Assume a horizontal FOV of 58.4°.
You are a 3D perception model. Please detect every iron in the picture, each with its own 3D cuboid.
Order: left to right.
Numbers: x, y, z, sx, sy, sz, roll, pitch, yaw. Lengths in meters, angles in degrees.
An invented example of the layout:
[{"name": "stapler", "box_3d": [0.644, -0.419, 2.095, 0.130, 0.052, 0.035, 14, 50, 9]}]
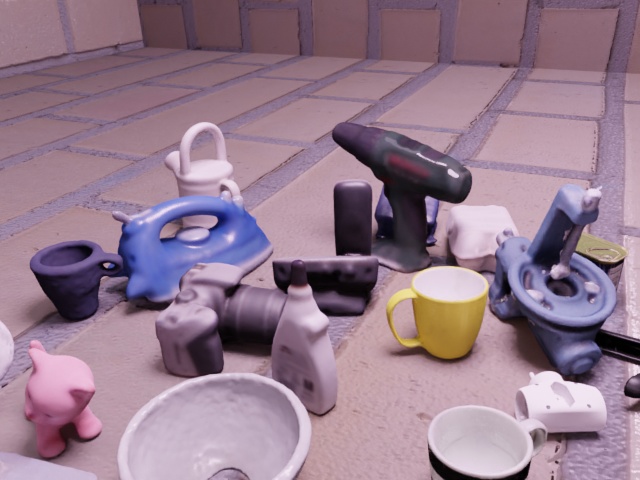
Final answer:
[{"name": "iron", "box_3d": [-0.183, -0.008, 0.853, 0.259, 0.141, 0.118, -21, 33, -33]}]

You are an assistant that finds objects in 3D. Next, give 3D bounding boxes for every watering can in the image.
[{"name": "watering can", "box_3d": [-0.205, -0.108, 0.995, 0.172, 0.194, 0.101, 8, 28, 18]}]

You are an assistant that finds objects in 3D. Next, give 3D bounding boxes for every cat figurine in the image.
[{"name": "cat figurine", "box_3d": [-0.266, 0.147, 0.577, 0.067, 0.118, 0.127, -20, 32, -32]}]

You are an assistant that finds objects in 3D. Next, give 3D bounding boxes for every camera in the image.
[{"name": "camera", "box_3d": [-0.109, 0.090, 0.703, 0.136, 0.101, 0.143, 6, 28, 14]}]

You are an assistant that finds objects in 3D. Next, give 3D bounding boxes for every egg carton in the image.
[{"name": "egg carton", "box_3d": [0.255, -0.005, 0.907, 0.107, 0.069, 0.150, 0, 27, 4]}]

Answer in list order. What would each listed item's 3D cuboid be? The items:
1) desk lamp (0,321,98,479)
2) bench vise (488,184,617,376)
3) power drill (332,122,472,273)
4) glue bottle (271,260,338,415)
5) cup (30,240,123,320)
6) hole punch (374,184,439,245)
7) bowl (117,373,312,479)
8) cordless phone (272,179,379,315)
[{"name": "desk lamp", "box_3d": [-0.312, 0.146, 0.474, 0.203, 0.214, 0.118, 5, 28, 13]}, {"name": "bench vise", "box_3d": [0.262, 0.023, 0.685, 0.122, 0.220, 0.206, -15, 30, -25]}, {"name": "power drill", "box_3d": [0.115, -0.065, 0.878, 0.228, 0.208, 0.076, 16, 32, 31]}, {"name": "glue bottle", "box_3d": [-0.018, 0.098, 0.601, 0.077, 0.173, 0.037, 19, 33, 34]}, {"name": "cup", "box_3d": [-0.322, 0.059, 0.780, 0.117, 0.095, 0.091, -2, 27, -1]}, {"name": "hole punch", "box_3d": [0.153, -0.051, 0.980, 0.108, 0.091, 0.101, 7, 28, 17]}, {"name": "bowl", "box_3d": [-0.089, 0.199, 0.513, 0.167, 0.075, 0.167, -1, 27, 1]}, {"name": "cordless phone", "box_3d": [0.007, 0.003, 0.775, 0.147, 0.185, 0.094, -3, 27, -2]}]
